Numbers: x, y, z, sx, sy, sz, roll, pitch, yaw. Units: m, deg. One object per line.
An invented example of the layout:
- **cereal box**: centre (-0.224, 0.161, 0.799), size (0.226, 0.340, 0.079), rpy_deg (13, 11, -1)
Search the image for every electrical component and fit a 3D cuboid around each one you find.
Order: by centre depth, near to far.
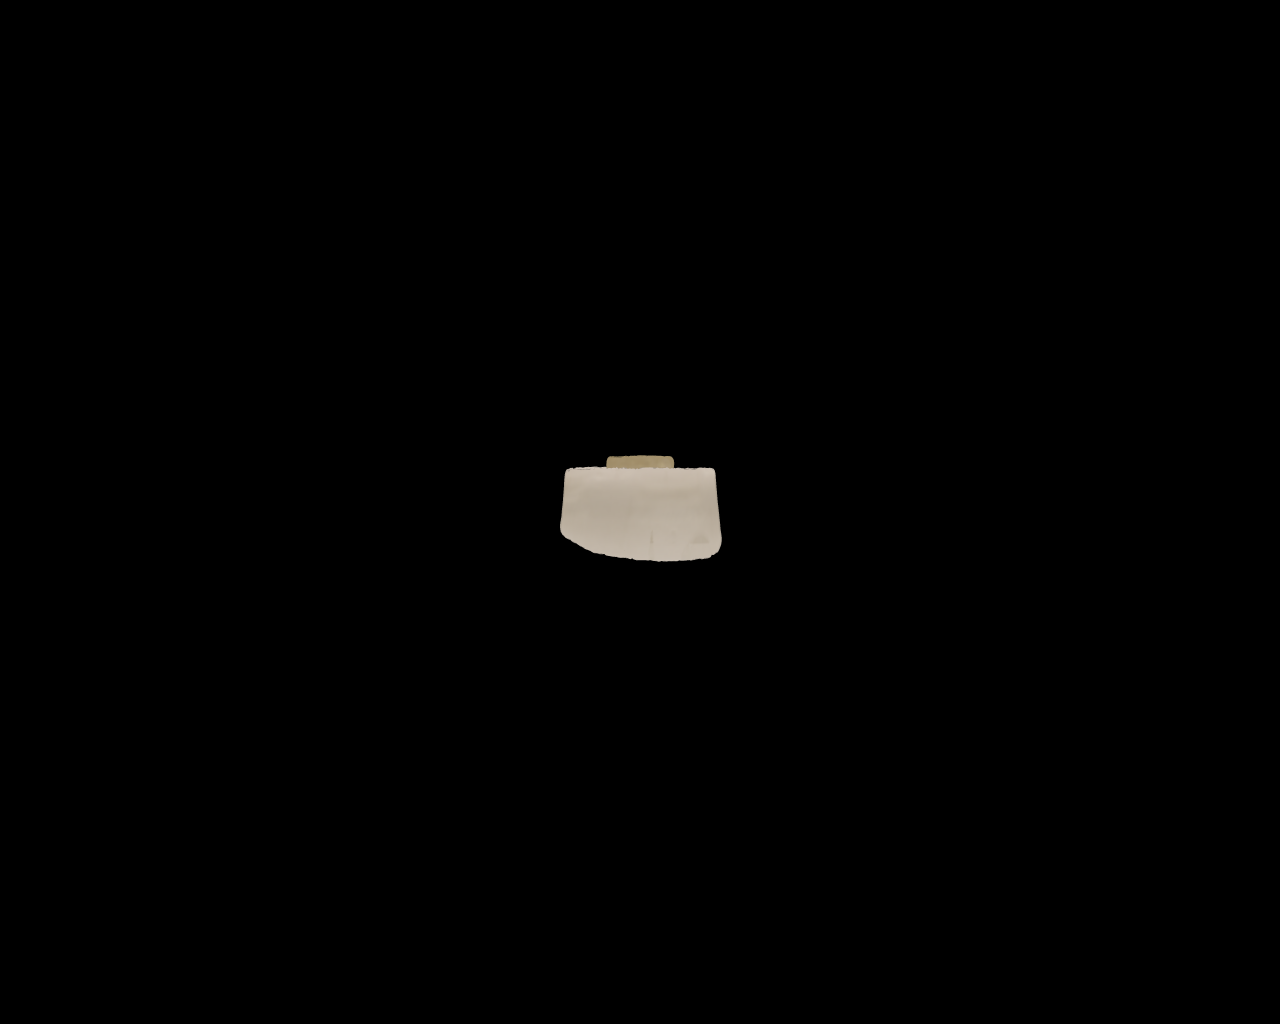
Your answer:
- **electrical component**: centre (0.001, -0.003, 0.650), size (0.099, 0.064, 0.099), rpy_deg (0, 2, 0)
